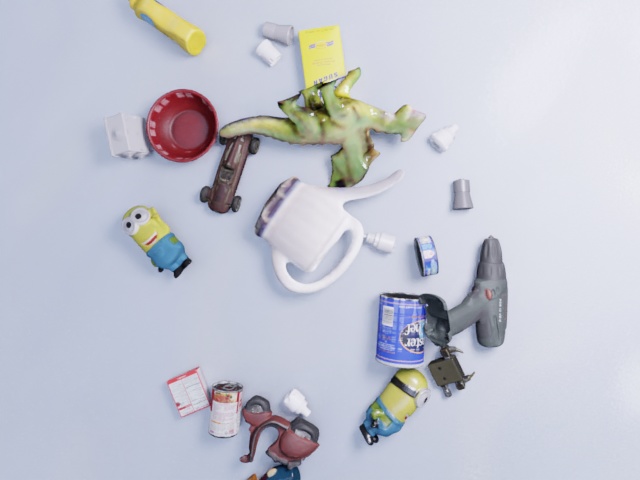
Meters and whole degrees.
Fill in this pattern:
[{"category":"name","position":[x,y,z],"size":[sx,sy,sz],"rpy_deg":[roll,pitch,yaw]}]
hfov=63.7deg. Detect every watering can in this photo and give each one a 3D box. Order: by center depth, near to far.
[{"category":"watering can","position":[0.003,-0.055,1.097],"size":[0.225,0.104,0.347],"rpy_deg":[36,93,4]}]

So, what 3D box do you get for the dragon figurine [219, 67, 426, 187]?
[{"category":"dragon figurine","position":[0.017,-0.211,1.085],"size":[0.408,0.124,0.239],"rpy_deg":[-20,112,14]}]
